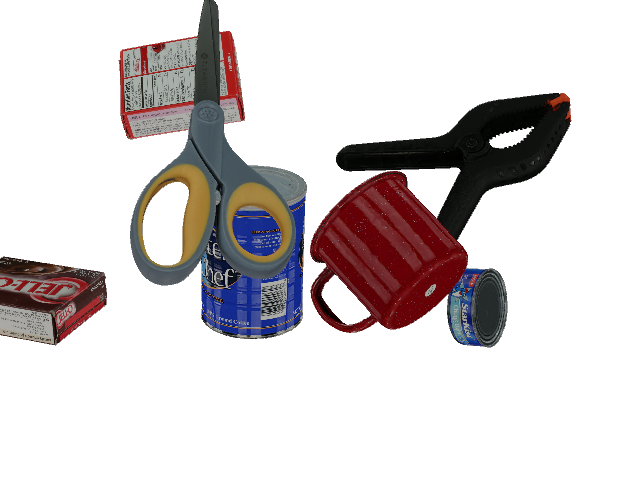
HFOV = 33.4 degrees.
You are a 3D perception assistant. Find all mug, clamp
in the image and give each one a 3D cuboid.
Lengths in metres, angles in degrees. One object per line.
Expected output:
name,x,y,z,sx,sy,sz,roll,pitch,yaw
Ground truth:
mug,0.044,0.018,0.780,0.117,0.081,0.093,-44,-23,5
clamp,0.136,-0.065,0.940,0.210,0.165,0.036,-23,-41,-5

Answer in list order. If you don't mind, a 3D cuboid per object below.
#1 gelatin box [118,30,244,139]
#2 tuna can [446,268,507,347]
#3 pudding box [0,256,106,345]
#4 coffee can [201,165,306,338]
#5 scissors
gelatin box,-0.104,-0.116,0.795,0.089,0.073,0.030,-10,-39,0
tuna can,0.171,0.073,1.163,0.034,0.086,0.086,1,0,34
pudding box,-0.263,0.053,0.962,0.114,0.039,0.090,6,21,18
coffee can,-0.066,0.010,1.037,0.103,0.140,0.103,1,24,-1
scissors,-0.047,-0.056,0.601,0.096,0.201,0.016,18,-34,-3
